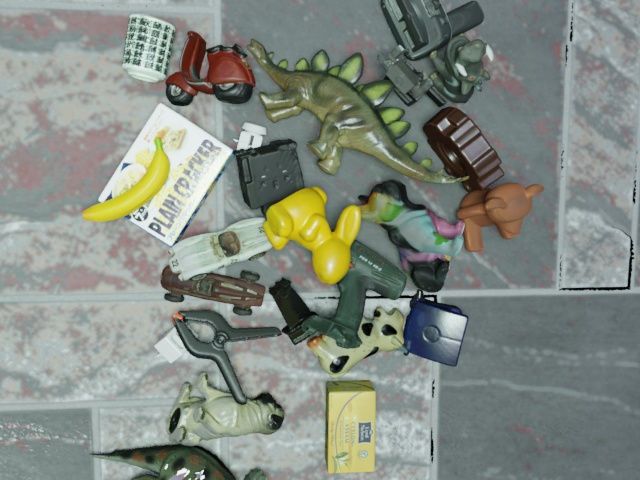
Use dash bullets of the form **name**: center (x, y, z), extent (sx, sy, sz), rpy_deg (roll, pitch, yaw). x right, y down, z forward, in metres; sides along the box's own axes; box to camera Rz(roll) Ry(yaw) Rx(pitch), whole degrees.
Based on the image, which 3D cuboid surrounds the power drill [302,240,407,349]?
- **power drill**: center (0.036, 0.088, 1.014), extent (0.232, 0.086, 0.207), rpy_deg (24, 53, 1)

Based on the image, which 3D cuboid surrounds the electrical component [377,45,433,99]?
- **electrical component**: center (0.153, -0.300, 0.959), extent (0.045, 0.078, 0.102), rpy_deg (-39, 92, 28)

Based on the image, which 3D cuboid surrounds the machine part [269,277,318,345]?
- **machine part**: center (-0.053, 0.141, 1.065), extent (0.084, 0.039, 0.138), rpy_deg (-25, 109, 2)

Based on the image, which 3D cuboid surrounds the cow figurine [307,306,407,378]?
- **cow figurine**: center (0.085, 0.197, 1.058), extent (0.195, 0.085, 0.127), rpy_deg (-33, 89, -15)

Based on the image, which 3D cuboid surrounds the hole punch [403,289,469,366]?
- **hole punch**: center (0.230, 0.183, 1.076), extent (0.116, 0.092, 0.142), rpy_deg (12, 98, -3)

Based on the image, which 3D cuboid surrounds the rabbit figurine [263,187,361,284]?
- **rabbit figurine**: center (-0.002, -0.003, 0.976), extent (0.162, 0.122, 0.173), rpy_deg (-27, 74, -28)

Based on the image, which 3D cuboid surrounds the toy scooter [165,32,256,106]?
- **toy scooter**: center (-0.201, -0.318, 0.983), extent (0.184, 0.075, 0.135), rpy_deg (3, 89, 20)

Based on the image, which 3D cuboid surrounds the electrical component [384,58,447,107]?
- **electrical component**: center (0.183, -0.287, 1.032), extent (0.119, 0.075, 0.048), rpy_deg (43, 90, -11)

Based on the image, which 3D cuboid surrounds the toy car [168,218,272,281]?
- **toy car**: center (-0.184, 0.016, 1.012), extent (0.202, 0.056, 0.073), rpy_deg (-19, 75, -18)

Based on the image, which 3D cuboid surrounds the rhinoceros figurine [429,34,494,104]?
- **rhinoceros figurine**: center (0.257, -0.309, 0.982), extent (0.073, 0.190, 0.112), rpy_deg (-27, 79, 1)

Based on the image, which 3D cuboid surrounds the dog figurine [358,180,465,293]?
- **dog figurine**: center (0.159, -0.012, 1.039), extent (0.219, 0.108, 0.191), rpy_deg (23, 125, 10)

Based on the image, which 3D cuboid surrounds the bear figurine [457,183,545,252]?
- **bear figurine**: center (0.341, -0.044, 1.008), extent (0.120, 0.196, 0.131), rpy_deg (-21, 98, -6)

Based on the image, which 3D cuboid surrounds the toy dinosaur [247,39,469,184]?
- **toy dinosaur**: center (0.053, -0.224, 0.990), extent (0.471, 0.105, 0.198), rpy_deg (43, 88, 4)

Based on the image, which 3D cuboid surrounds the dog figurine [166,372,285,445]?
- **dog figurine**: center (-0.185, 0.358, 1.059), extent (0.190, 0.121, 0.172), rpy_deg (29, 136, -29)

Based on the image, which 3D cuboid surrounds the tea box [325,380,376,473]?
- **tea box**: center (0.060, 0.376, 1.087), extent (0.098, 0.068, 0.169), rpy_deg (-1, 95, -5)

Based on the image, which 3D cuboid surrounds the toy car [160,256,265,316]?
- **toy car**: center (-0.208, 0.091, 1.044), extent (0.202, 0.053, 0.089), rpy_deg (14, 91, -5)

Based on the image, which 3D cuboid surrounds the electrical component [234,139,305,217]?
- **electrical component**: center (-0.091, -0.113, 1.010), extent (0.115, 0.058, 0.134), rpy_deg (-17, 116, -14)

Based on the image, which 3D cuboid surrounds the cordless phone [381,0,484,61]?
- **cordless phone**: center (0.223, -0.443, 1.027), extent (0.184, 0.089, 0.146), rpy_deg (-29, 96, -13)

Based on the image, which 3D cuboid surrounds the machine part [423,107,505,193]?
- **machine part**: center (0.264, -0.167, 1.004), extent (0.056, 0.179, 0.179), rpy_deg (-38, 98, 1)

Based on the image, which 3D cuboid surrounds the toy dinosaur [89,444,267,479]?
- **toy dinosaur**: center (-0.239, 0.478, 1.051), extent (0.405, 0.131, 0.192), rpy_deg (39, 79, -3)
